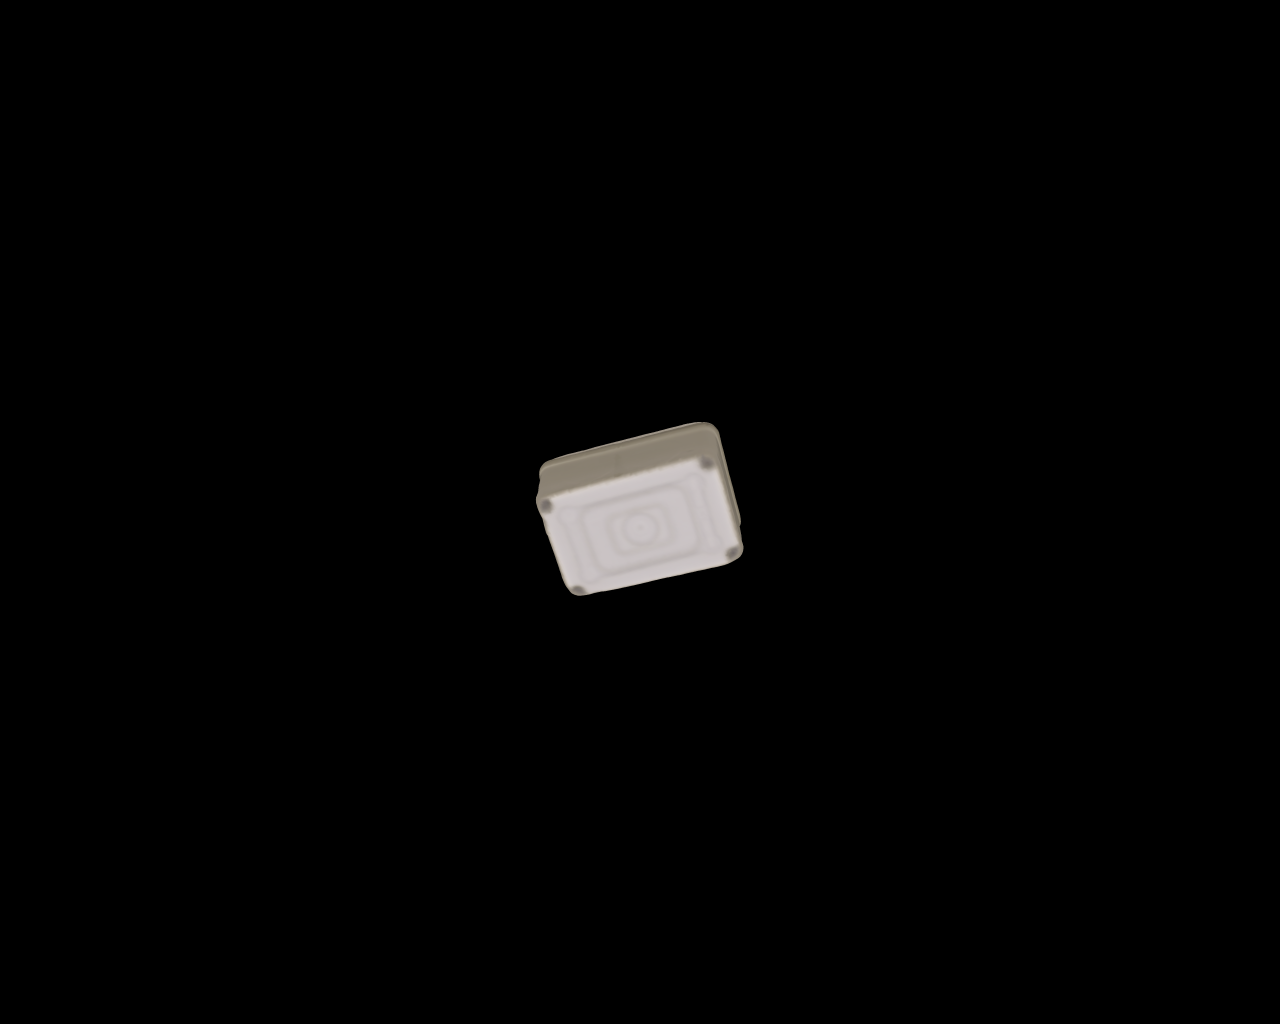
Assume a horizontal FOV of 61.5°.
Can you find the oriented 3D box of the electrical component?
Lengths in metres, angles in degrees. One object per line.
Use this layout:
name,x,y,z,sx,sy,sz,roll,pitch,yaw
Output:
electrical component,0.001,-0.003,0.650,0.113,0.078,0.057,-14,26,7
